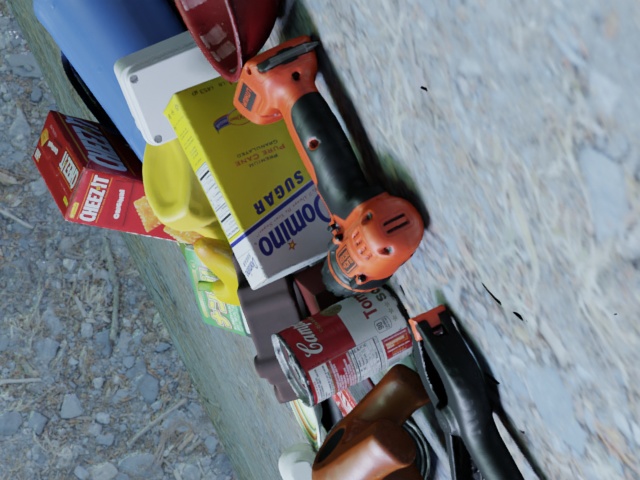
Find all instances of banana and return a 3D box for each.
[{"bbox_3d":[-0.095,0.039,1.105,0.198,0.069,0.037,109,165,-72],"label":"banana"}]

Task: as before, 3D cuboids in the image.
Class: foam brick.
[{"bbox_3d":[0.019,0.060,0.948,0.051,0.053,0.078,36,150,63],"label":"foam brick"}]

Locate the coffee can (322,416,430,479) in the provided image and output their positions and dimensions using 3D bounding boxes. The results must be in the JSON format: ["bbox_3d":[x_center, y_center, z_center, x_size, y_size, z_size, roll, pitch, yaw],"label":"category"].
[{"bbox_3d":[0.051,0.238,1.038,0.103,0.102,0.140,57,164,28],"label":"coffee can"}]

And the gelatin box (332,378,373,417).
[{"bbox_3d":[0.039,0.166,1.108,0.089,0.030,0.073,56,164,26],"label":"gelatin box"}]

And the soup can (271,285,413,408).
[{"bbox_3d":[0.020,0.087,0.888,0.068,0.102,0.068,57,165,25],"label":"soup can"}]

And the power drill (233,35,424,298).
[{"bbox_3d":[0.003,-0.048,0.813,0.188,0.057,0.185,59,162,6],"label":"power drill"}]

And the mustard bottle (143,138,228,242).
[{"bbox_3d":[-0.101,-0.042,1.077,0.191,0.058,0.096,27,-133,-60],"label":"mustard bottle"}]

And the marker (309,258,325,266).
[{"bbox_3d":[-0.007,0.001,1.005,0.020,0.020,0.121,52,162,40],"label":"marker"}]

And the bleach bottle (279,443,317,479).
[{"bbox_3d":[-0.001,0.302,1.305,0.103,0.068,0.251,53,175,17],"label":"bleach bottle"}]

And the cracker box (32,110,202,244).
[{"bbox_3d":[-0.195,-0.066,1.197,0.164,0.213,0.072,47,118,51],"label":"cracker box"}]

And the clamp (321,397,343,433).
[{"bbox_3d":[0.034,0.235,1.228,0.165,0.036,0.210,112,134,-72],"label":"clamp"}]

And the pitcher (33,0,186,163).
[{"bbox_3d":[-0.195,-0.181,1.136,0.243,0.145,0.149,56,178,18],"label":"pitcher"}]

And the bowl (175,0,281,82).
[{"bbox_3d":[-0.075,-0.205,0.815,0.162,0.055,0.162,57,165,25],"label":"bowl"}]

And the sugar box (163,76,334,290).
[{"bbox_3d":[-0.053,-0.056,0.915,0.176,0.093,0.048,61,153,6],"label":"sugar box"}]

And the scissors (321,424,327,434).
[{"bbox_3d":[-0.027,0.165,1.370,0.202,0.016,0.096,63,166,4],"label":"scissors"}]

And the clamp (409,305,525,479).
[{"bbox_3d":[0.105,0.133,0.795,0.171,0.039,0.120,69,160,2],"label":"clamp"}]

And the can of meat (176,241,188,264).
[{"bbox_3d":[-0.122,0.004,1.289,0.102,0.083,0.057,44,155,55],"label":"can of meat"}]
